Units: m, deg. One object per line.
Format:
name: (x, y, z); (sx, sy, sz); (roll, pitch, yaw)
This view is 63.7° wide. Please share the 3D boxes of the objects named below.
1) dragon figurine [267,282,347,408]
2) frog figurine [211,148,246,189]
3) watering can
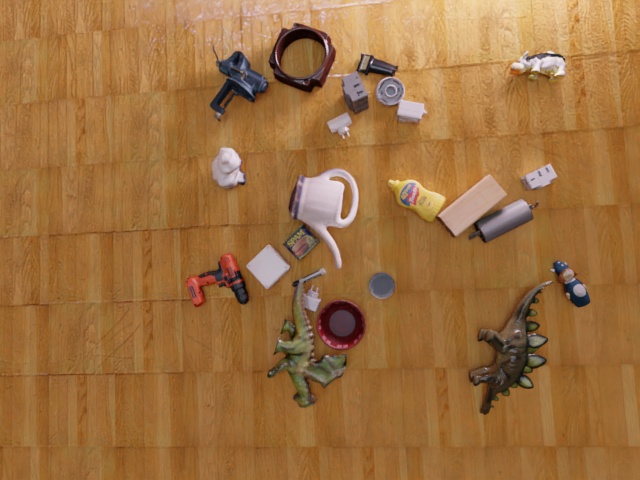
dragon figurine: (-0.028, 0.362, 1.665); (0.243, 0.123, 0.406); (20, 102, 6)
frog figurine: (-0.320, -0.245, 1.736); (0.123, 0.159, 0.138); (4, 88, 9)
watering can: (0.005, -0.085, 1.690); (0.224, 0.102, 0.354); (10, 68, 3)
